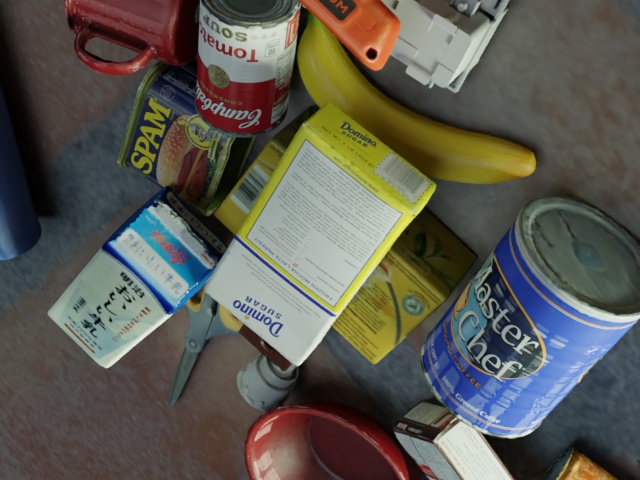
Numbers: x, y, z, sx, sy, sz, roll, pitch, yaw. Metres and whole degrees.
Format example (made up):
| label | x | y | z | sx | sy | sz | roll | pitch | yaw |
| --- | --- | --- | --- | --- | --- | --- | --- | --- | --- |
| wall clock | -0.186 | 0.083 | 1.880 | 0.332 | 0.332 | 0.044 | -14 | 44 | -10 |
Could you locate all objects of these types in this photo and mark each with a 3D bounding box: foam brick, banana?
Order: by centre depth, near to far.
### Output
| label | x | y | z | sx | sy | sz | roll | pitch | yaw |
| --- | --- | --- | --- | --- | --- | --- | --- | --- | --- |
| banana | 0.053 | -0.088 | 0.738 | 0.198 | 0.037 | 0.070 | 38 | 131 | 6 |
| foam brick | -0.022 | 0.061 | 0.851 | 0.053 | 0.051 | 0.078 | 41 | 149 | 3 |

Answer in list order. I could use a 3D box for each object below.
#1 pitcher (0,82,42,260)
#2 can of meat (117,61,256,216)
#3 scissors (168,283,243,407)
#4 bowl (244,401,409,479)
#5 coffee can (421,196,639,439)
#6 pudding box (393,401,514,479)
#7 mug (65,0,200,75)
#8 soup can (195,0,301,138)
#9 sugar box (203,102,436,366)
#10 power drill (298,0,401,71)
| label | x | y | z | sx | sy | sz | roll | pitch | yaw |
| --- | --- | --- | --- | --- | --- | --- | --- | --- | --- |
| pitcher | -0.332 | -0.102 | 0.916 | 0.149 | 0.144 | 0.243 | 3 | 116 | 16 |
| can of meat | -0.100 | -0.079 | 0.824 | 0.084 | 0.057 | 0.102 | 32 | 131 | 7 |
| scissors | -0.094 | 0.092 | 0.952 | 0.096 | 0.016 | 0.202 | 21 | 127 | 19 |
| bowl | 0.016 | 0.195 | 0.922 | 0.162 | 0.055 | 0.162 | 15 | 125 | 23 |
| coffee can | 0.145 | 0.054 | 0.726 | 0.103 | 0.102 | 0.140 | 37 | 131 | 7 |
| pudding box | 0.116 | 0.184 | 0.840 | 0.113 | 0.039 | 0.090 | 52 | 164 | -8 |
| mug | -0.127 | -0.165 | 0.754 | 0.081 | 0.117 | 0.093 | 22 | 154 | 12 |
| soup can | -0.051 | -0.130 | 0.739 | 0.068 | 0.068 | 0.102 | 28 | 142 | 14 |
| sugar box | -0.005 | 0.001 | 0.733 | 0.093 | 0.048 | 0.176 | 39 | 133 | 5 |
| power drill | 0.068 | -0.190 | 0.607 | 0.184 | 0.057 | 0.188 | 43 | 99 | 1 |
